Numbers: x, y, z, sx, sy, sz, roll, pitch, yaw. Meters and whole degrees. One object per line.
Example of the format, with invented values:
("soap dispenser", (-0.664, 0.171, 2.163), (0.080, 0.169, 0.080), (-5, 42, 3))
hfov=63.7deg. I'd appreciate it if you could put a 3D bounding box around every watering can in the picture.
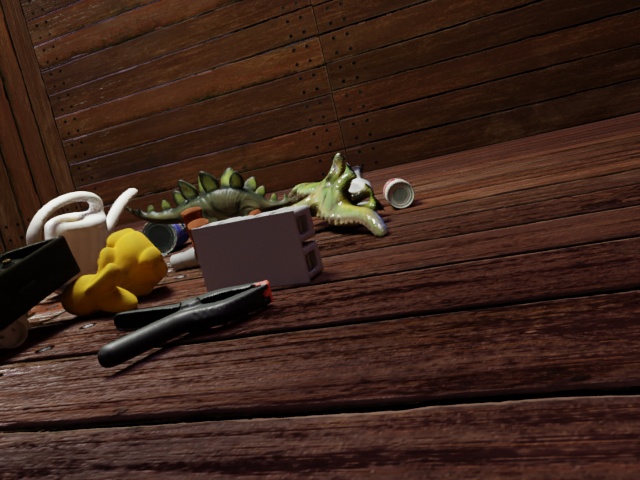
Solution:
("watering can", (-0.531, -0.006, 1.195), (0.104, 0.222, 0.351), (8, 15, 15))

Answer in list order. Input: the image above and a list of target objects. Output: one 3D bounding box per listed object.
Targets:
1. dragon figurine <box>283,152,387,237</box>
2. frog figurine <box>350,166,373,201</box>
("dragon figurine", (0.003, -0.057, 1.133), (0.241, 0.120, 0.418), (-34, 25, 11))
("frog figurine", (0.073, -0.098, 1.328), (0.137, 0.120, 0.163), (-5, 44, 1))
